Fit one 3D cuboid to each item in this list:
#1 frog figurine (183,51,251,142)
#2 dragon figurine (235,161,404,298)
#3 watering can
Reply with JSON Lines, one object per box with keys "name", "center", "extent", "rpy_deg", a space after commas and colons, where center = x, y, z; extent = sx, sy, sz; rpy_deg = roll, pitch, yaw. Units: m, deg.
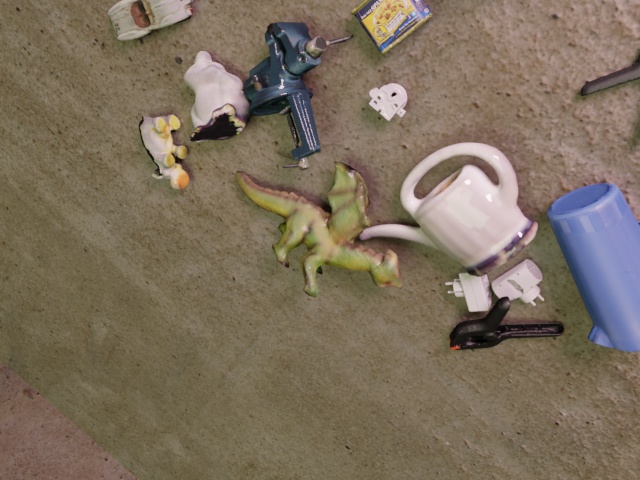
{"name": "frog figurine", "center": [-0.206, -0.280, 1.009], "extent": [0.135, 0.123, 0.162], "rpy_deg": [-42, 57, 46]}
{"name": "dragon figurine", "center": [0.003, -0.051, 1.005], "extent": [0.413, 0.123, 0.239], "rpy_deg": [51, 119, 12]}
{"name": "watering can", "center": [0.223, -0.027, 0.908], "extent": [0.224, 0.106, 0.341], "rpy_deg": [46, 140, 1]}
